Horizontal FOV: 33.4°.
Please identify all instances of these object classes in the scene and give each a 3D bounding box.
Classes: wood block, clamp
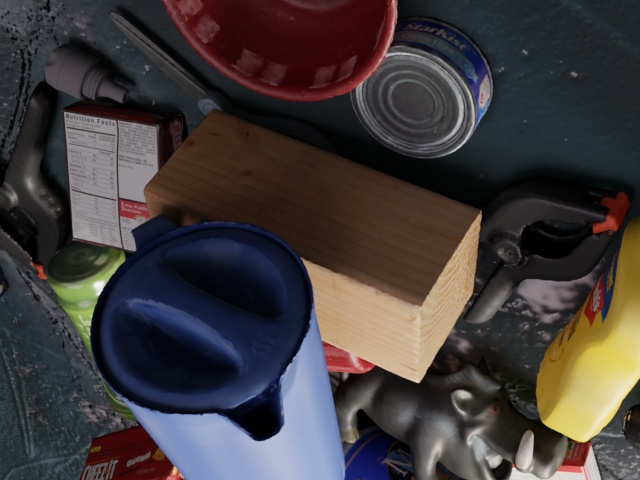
[{"bbox_3d":[-0.005,0.001,0.723,0.206,0.090,0.091,23,145,20],"label":"wood block"},{"bbox_3d":[-0.280,-0.051,0.918,0.165,0.036,0.210,7,135,15],"label":"clamp"},{"bbox_3d":[0.133,0.007,0.719,0.172,0.039,0.120,-5,133,44],"label":"clamp"}]

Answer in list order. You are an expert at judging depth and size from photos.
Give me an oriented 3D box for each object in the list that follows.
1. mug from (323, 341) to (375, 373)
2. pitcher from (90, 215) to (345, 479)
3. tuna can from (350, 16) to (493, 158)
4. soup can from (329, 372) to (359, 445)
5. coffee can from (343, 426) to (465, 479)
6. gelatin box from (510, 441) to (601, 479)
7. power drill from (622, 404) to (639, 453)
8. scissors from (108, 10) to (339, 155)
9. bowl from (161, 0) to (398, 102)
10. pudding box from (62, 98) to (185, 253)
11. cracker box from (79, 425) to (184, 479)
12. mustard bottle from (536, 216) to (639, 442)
[{"bbox_3d":[0.002,0.046,0.811,0.082,0.093,0.117,3,95,24],"label":"mug"},{"bbox_3d":[-0.056,0.100,0.712,0.145,0.149,0.243,7,146,15],"label":"pitcher"},{"bbox_3d":[0.063,-0.094,0.669,0.086,0.033,0.086,17,136,17],"label":"tuna can"},{"bbox_3d":[0.001,0.169,0.932,0.069,0.068,0.102,12,134,23],"label":"soup can"},{"bbox_3d":[0.082,0.231,0.891,0.140,0.102,0.103,23,140,33],"label":"coffee can"},{"bbox_3d":[0.192,0.201,0.872,0.073,0.030,0.089,-2,128,32],"label":"gelatin box"},{"bbox_3d":[0.306,0.201,0.778,0.185,0.057,0.188,14,135,20],"label":"power drill"},{"bbox_3d":[-0.059,-0.096,0.756,0.096,0.016,0.201,-16,120,44],"label":"scissors"},{"bbox_3d":[-0.020,-0.165,0.637,0.162,0.055,0.162,18,136,18],"label":"bowl"},{"bbox_3d":[-0.150,-0.048,0.823,0.090,0.039,0.113,12,114,24],"label":"pudding box"},{"bbox_3d":[-0.101,0.250,1.027,0.213,0.072,0.164,33,143,-30],"label":"cracker box"},{"bbox_3d":[0.196,0.040,0.665,0.058,0.096,0.192,27,138,8],"label":"mustard bottle"}]
